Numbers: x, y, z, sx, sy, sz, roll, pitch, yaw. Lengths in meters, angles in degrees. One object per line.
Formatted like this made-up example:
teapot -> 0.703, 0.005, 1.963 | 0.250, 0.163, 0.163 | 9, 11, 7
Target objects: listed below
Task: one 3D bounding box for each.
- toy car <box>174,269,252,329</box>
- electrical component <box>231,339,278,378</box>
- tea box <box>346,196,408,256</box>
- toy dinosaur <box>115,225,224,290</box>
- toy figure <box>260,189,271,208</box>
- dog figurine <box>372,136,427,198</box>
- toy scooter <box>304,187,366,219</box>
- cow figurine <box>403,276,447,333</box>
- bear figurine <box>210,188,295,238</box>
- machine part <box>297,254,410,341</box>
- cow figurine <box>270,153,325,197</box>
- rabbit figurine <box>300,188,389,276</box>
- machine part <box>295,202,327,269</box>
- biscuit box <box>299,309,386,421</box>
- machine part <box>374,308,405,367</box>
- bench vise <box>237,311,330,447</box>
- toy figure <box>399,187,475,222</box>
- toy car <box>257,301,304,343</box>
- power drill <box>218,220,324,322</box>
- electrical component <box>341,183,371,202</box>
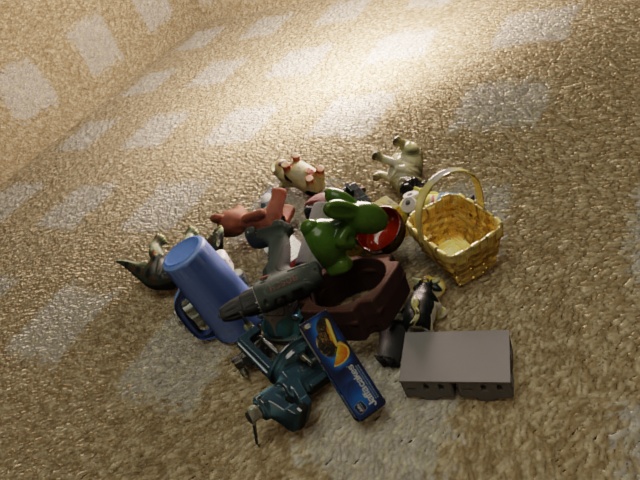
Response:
toy car -> -0.264, 0.144, 1.319 | 0.202, 0.073, 0.056 | -35, 38, -14
electrical component -> -0.139, 0.252, 1.153 | 0.102, 0.045, 0.078 | -28, 10, -9
tea box -> 0.117, -0.018, 1.286 | 0.170, 0.098, 0.068 | -33, 38, -8
toy dinosaur -> -0.401, 0.074, 1.454 | 0.405, 0.131, 0.192 | -19, 37, 17
toy figure -> -0.147, -0.084, 1.545 | 0.064, 0.058, 0.154 | -49, 25, 35
dog figurine -> 0.249, -0.173, 1.415 | 0.172, 0.121, 0.191 | -38, 53, -11
toy scooter -> 0.054, -0.098, 1.430 | 0.184, 0.075, 0.135 | 9, 51, 26
cow figurine -> 0.207, 0.122, 1.071 | 0.068, 0.098, 0.167 | -9, 40, 30
bear figurine -> -0.182, -0.063, 1.440 | 0.196, 0.120, 0.132 | 4, 59, 22
machine part -> 0.072, 0.119, 1.123 | 0.201, 0.087, 0.201 | -6, 27, 38
cow figurine -> -0.066, -0.187, 1.585 | 0.195, 0.127, 0.085 | 29, 61, 30
rabbit figurine -> 0.055, -0.035, 1.138 | 0.170, 0.159, 0.121 | -28, 27, 14
machine part -> -0.003, -0.004, 1.311 | 0.079, 0.079, 0.243 | 4, 65, 32
biscuit box -> 0.039, 0.228, 0.982 | 0.063, 0.059, 0.203 | -31, 76, -10
machine part -> 0.139, 0.193, 1.074 | 0.084, 0.039, 0.139 | -4, 40, 13
bench vise -> -0.087, 0.249, 1.046 | 0.224, 0.128, 0.241 | -36, 56, -26
toy figure -> 0.276, -0.070, 1.277 | 0.180, 0.089, 0.082 | 4, 30, 20
toy car -> -0.075, 0.143, 1.197 | 0.109, 0.102, 0.162 | 0, 46, 28
power drill -> -0.117, 0.061, 1.157 | 0.232, 0.085, 0.207 | -16, 44, 3
electrical component -> 0.085, -0.100, 1.307 | 0.048, 0.119, 0.075 | -28, 56, -16
